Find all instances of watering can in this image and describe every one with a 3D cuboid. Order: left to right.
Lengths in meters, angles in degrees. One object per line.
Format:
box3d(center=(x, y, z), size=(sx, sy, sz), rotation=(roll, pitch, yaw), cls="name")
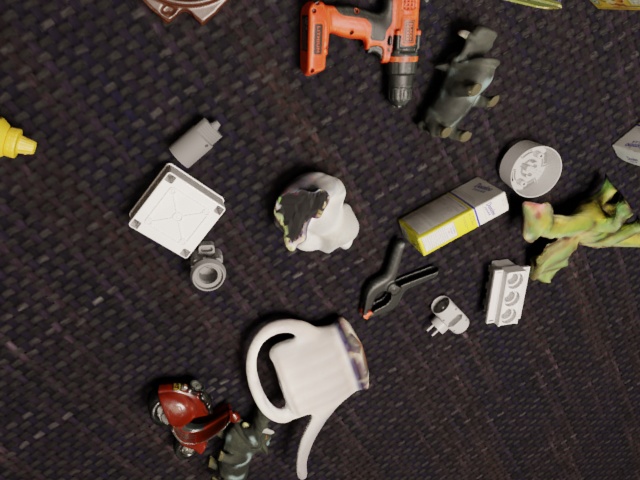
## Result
box3d(center=(-0.008, 0.288, 0.985), size=(0.225, 0.105, 0.342), rotation=(-21, 110, -8), cls="watering can")

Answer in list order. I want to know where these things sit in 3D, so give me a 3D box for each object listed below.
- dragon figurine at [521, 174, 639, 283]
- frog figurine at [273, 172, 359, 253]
box3d(center=(0.533, 0.004, 1.055), size=(0.240, 0.125, 0.406), rotation=(-39, 134, 23), cls="dragon figurine")
box3d(center=(0.003, -0.044, 0.873), size=(0.159, 0.124, 0.136), rotation=(4, 108, -57), cls="frog figurine")
